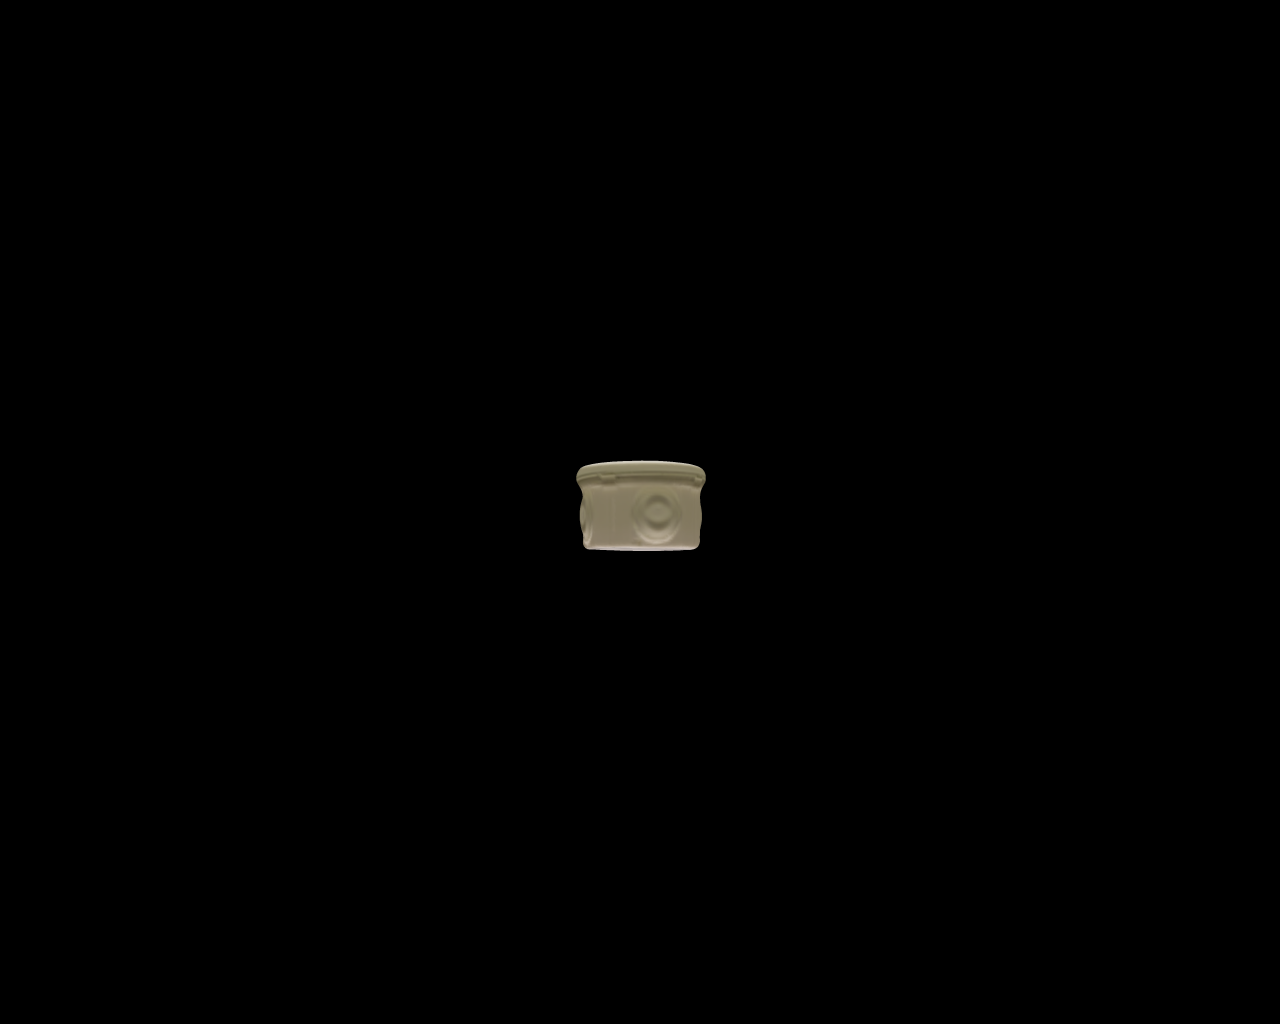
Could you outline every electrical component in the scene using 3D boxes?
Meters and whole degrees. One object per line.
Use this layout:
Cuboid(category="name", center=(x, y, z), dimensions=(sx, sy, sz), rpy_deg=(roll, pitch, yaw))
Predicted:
Cuboid(category="electrical component", center=(0.001, -0.003, 0.650), dimensions=(0.080, 0.051, 0.080), rpy_deg=(0, -3, 0))
